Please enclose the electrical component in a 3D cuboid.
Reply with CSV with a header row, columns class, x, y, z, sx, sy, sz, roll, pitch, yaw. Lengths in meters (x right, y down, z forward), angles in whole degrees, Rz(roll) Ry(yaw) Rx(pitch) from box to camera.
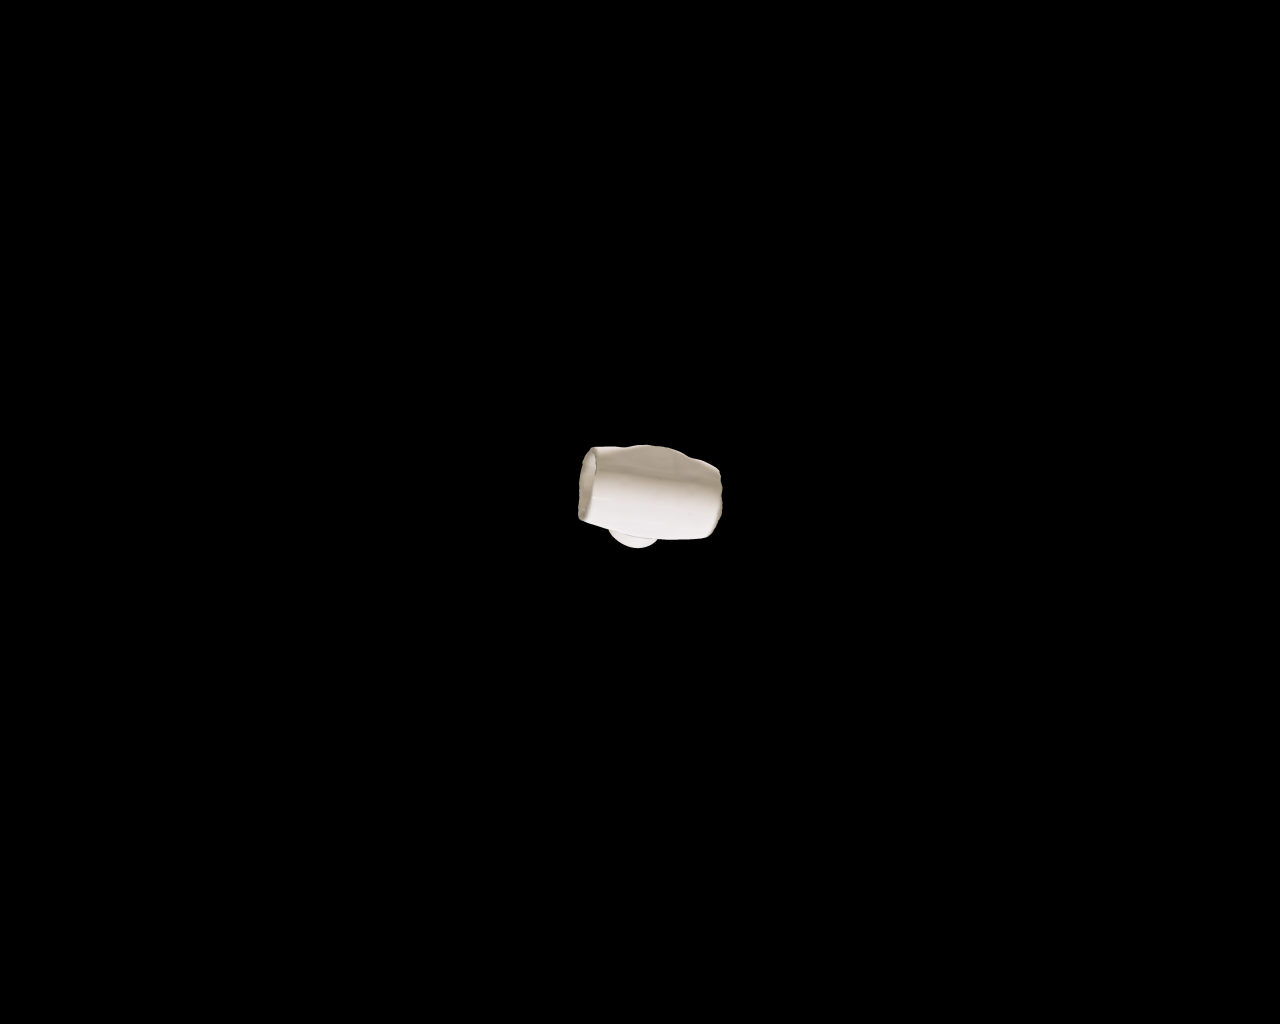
class,x,y,z,sx,sy,sz,roll,pitch,yaw
electrical component,0.001,-0.003,0.650,0.077,0.044,0.079,8,-32,-14
